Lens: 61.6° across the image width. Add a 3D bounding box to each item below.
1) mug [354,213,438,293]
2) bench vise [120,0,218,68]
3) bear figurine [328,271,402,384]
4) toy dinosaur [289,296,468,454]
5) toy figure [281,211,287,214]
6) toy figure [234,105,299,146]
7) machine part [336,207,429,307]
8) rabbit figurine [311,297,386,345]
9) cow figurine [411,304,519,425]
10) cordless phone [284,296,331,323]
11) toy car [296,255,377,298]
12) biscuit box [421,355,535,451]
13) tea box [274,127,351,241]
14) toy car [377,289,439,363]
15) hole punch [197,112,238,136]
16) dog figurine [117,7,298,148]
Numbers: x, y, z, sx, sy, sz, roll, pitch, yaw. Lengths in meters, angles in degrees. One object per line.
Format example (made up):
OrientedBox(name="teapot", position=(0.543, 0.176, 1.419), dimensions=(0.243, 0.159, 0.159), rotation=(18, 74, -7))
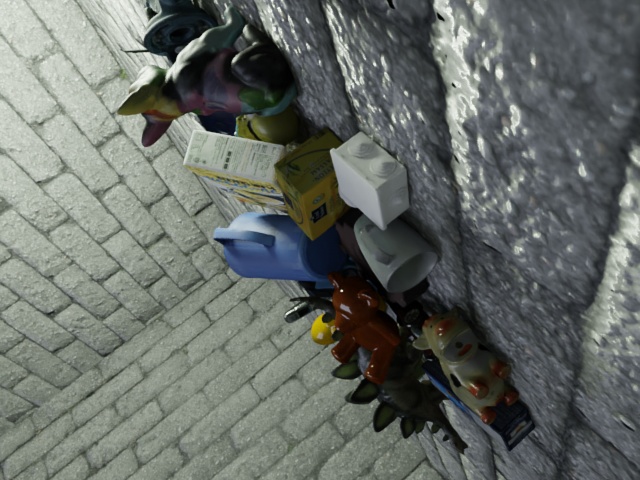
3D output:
OrientedBox(name="mug", position=(0.085, 0.006, 0.710), dimensions=(0.109, 0.080, 0.107), rotation=(9, -145, -45))
OrientedBox(name="bench vise", position=(-0.231, -0.311, 0.887), dimensions=(0.224, 0.129, 0.240), rotation=(-27, 82, 61))
OrientedBox(name="bear figurine", position=(0.065, 0.146, 0.912), dimensions=(0.120, 0.132, 0.195), rotation=(25, 167, 33))
OrientedBox(name="toy dinosaur", position=(0.134, 0.256, 1.060), dimensions=(0.471, 0.198, 0.105), rotation=(51, 167, -6))
OrientedBox(name="toy figure", position=(-0.081, -0.095, 1.204), dimensions=(0.155, 0.058, 0.064), rotation=(-148, 61, -66))
OrientedBox(name="toy figure", position=(-0.088, -0.182, 0.875), dimensions=(0.089, 0.082, 0.180), rotation=(34, 165, -12))
OrientedBox(name="machine part", position=(0.095, 0.025, 0.844), dimensions=(0.179, 0.056, 0.179), rotation=(49, 168, 14))
OrientedBox(name="rabbit figurine", position=(0.058, 0.171, 1.169), dimensions=(0.122, 0.173, 0.162), rotation=(56, 174, 1))
OrientedBox(name="cow figurine", position=(0.210, 0.174, 0.784), dimensions=(0.127, 0.085, 0.194), rotation=(39, 167, 45))
OrientedBox(name="cordless phone", position=(-0.025, 0.131, 1.358), dimensions=(0.089, 0.184, 0.146), rotation=(51, 171, 31))
OrientedBox(name="toy car", position=(0.036, 0.059, 1.058), dimensions=(0.109, 0.162, 0.103), rotation=(56, -144, -62))
OrientedBox(name="biscuit box", position=(0.258, 0.257, 0.898), dimensions=(0.059, 0.063, 0.203), rotation=(58, 169, -31))
OrientedBox(name="tea box", position=(-0.002, -0.077, 0.802), dimensions=(0.068, 0.098, 0.169), rotation=(48, 171, 18))
OrientedBox(name="toy car", position=(0.156, 0.130, 0.915), dimensions=(0.089, 0.053, 0.202), rotation=(53, -178, -18))
OrientedBox(name="hole punch", position=(-0.175, -0.240, 1.037), dimensions=(0.116, 0.092, 0.142), rotation=(41, 162, 32))
OrientedBox(name="dog figurine", position=(-0.164, -0.203, 0.749), dimensions=(0.192, 0.219, 0.108), rotation=(48, 172, 27))
